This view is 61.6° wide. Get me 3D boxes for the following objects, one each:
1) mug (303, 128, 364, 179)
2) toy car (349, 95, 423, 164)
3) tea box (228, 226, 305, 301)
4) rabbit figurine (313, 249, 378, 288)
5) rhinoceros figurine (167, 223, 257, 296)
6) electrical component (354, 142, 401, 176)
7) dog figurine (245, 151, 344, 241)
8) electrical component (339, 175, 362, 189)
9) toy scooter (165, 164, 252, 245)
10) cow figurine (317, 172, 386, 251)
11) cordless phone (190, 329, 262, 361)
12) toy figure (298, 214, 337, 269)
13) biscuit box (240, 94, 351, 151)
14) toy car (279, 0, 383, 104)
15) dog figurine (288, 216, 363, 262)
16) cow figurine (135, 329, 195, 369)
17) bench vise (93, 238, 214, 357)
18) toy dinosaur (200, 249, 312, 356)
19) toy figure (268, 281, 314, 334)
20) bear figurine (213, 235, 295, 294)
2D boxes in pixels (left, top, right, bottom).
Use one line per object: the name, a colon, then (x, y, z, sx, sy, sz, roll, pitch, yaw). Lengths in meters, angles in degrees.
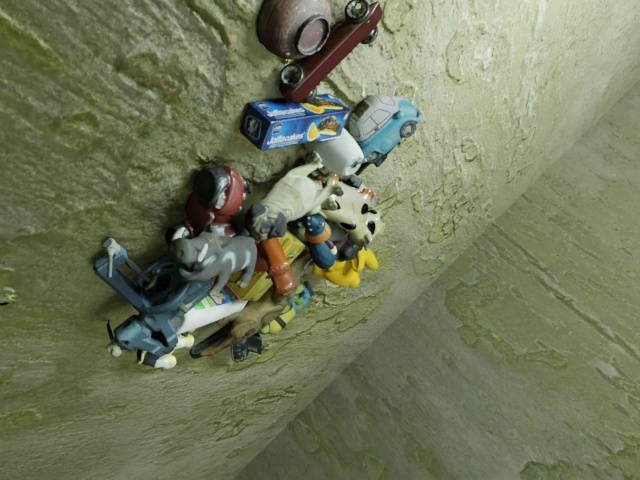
mug: (0.024, -0.163, 1.032, 0.081, 0.107, 0.109, -13, 141, -50)
toy car: (0.114, -0.236, 1.079, 0.161, 0.109, 0.102, -39, 124, 10)
tea box: (-0.125, 0.039, 1.149, 0.169, 0.098, 0.068, -50, 158, 10)
rabbit figurine: (0.073, 0.039, 1.466, 0.122, 0.163, 0.173, -5, 119, -41)
rhinoceros figurine: (-0.169, 0.028, 0.874, 0.190, 0.073, 0.112, 3, 120, -61)
electrical component: (0.109, -0.197, 1.167, 0.119, 0.075, 0.047, -42, 158, 4)
dog figurine: (-0.070, -0.064, 1.031, 0.190, 0.121, 0.172, -36, 171, -17)
electrical component: (0.062, -0.136, 1.207, 0.094, 0.063, 0.021, 19, 93, -81)
toy scooter: (-0.174, -0.050, 0.925, 0.135, 0.075, 0.184, 1, 134, -53)
cow figurine: (0.066, -0.056, 1.176, 0.195, 0.086, 0.127, 24, 83, -31)
cordless phone: (-0.252, 0.286, 1.434, 0.184, 0.089, 0.146, -23, 153, -20)
toy figure: (-0.004, -0.003, 1.147, 0.064, 0.058, 0.154, -15, 133, 1)
biscuit box: (-0.038, -0.202, 0.911, 0.202, 0.063, 0.059, -22, 148, -44)
toy car: (0.014, -0.296, 0.844, 0.202, 0.053, 0.089, -44, 164, 10)
dog figurine: (-0.010, 0.000, 1.261, 0.219, 0.109, 0.191, -27, 133, -27)
cow figurine: (-0.322, 0.203, 1.152, 0.167, 0.068, 0.098, -49, 152, 10)
bench vise: (-0.305, 0.091, 0.913, 0.224, 0.129, 0.240, -31, 136, -1)
toy dinosaur: (-0.114, 0.129, 1.344, 0.471, 0.105, 0.198, -42, 164, -6)
toy figure: (-0.095, 0.185, 1.484, 0.180, 0.089, 0.082, -31, 150, -24)
bear figurine: (-0.162, 0.055, 1.025, 0.196, 0.132, 0.120, -20, 149, -11)
